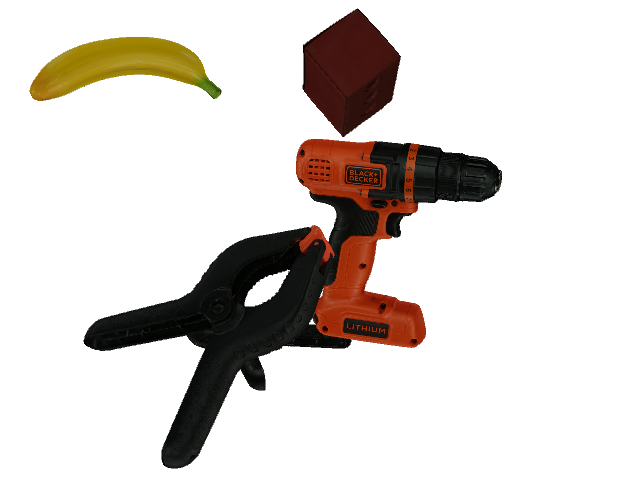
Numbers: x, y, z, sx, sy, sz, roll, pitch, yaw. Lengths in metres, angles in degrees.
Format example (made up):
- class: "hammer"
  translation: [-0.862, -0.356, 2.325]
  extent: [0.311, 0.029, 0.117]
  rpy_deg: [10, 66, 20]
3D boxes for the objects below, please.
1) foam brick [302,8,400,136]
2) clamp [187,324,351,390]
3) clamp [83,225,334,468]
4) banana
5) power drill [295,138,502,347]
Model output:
- class: "foam brick"
  translation: [0.022, -0.124, 0.794]
  extent: [0.053, 0.051, 0.078]
  rpy_deg: [-37, -12, -10]
- class: "clamp"
  translation: [-0.092, 0.113, 1.236]
  extent: [0.210, 0.036, 0.164]
  rpy_deg: [14, 22, 29]
- class: "clamp"
  translation: [-0.058, 0.060, 0.671]
  extent: [0.171, 0.120, 0.039]
  rpy_deg: [-33, -27, 3]
- class: "banana"
  translation: [-0.194, -0.170, 1.048]
  extent: [0.197, 0.070, 0.037]
  rpy_deg: [-7, -39, -30]
- class: "power drill"
  translation: [0.066, 0.001, 0.977]
  extent: [0.184, 0.188, 0.057]
  rpy_deg: [7, 19, 13]
